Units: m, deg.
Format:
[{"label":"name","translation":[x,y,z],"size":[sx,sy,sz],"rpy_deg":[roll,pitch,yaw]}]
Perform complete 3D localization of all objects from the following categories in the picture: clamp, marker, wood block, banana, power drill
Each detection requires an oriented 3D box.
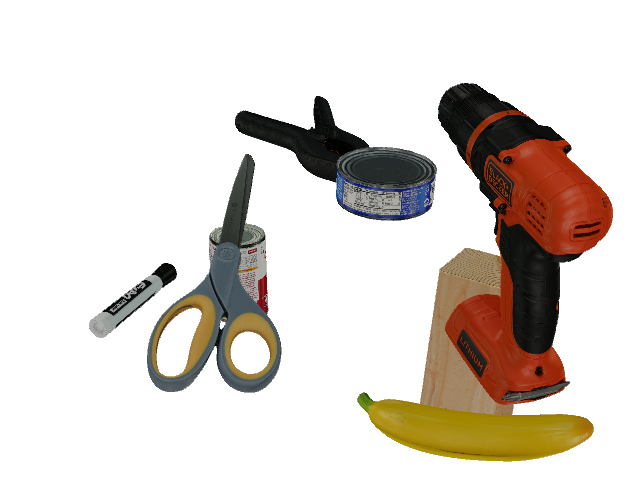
[{"label":"clamp","translation":[-0.012,-0.104,1.137],"size":[0.120,0.039,0.172],"rpy_deg":[-15,38,-23]},{"label":"marker","translation":[-0.167,0.052,0.972],"size":[0.020,0.020,0.121],"rpy_deg":[0,24,28]},{"label":"wood block","translation":[0.177,0.126,1.211],"size":[0.090,0.206,0.090],"rpy_deg":[16,23,24]},{"label":"banana","translation":[0.125,0.151,0.871],"size":[0.198,0.037,0.069],"rpy_deg":[8,28,7]},{"label":"power drill","translation":[0.125,0.003,0.730],"size":[0.057,0.188,0.184],"rpy_deg":[-11,35,-14]}]

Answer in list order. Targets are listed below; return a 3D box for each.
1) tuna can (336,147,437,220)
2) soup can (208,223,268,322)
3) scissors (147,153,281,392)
[{"label":"tuna can","translation":[0.056,-0.049,0.915],"size":[0.086,0.034,0.086],"rpy_deg":[2,27,-1]},{"label":"soup can","translation":[-0.097,0.039,1.269],"size":[0.068,0.102,0.068],"rpy_deg":[0,24,0]},{"label":"scissors","translation":[-0.050,0.025,0.738],"size":[0.096,0.201,0.016],"rpy_deg":[21,-35,10]}]
